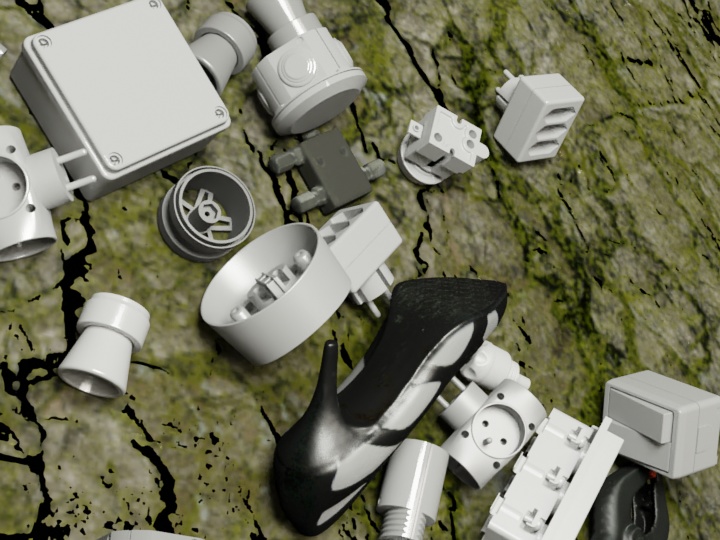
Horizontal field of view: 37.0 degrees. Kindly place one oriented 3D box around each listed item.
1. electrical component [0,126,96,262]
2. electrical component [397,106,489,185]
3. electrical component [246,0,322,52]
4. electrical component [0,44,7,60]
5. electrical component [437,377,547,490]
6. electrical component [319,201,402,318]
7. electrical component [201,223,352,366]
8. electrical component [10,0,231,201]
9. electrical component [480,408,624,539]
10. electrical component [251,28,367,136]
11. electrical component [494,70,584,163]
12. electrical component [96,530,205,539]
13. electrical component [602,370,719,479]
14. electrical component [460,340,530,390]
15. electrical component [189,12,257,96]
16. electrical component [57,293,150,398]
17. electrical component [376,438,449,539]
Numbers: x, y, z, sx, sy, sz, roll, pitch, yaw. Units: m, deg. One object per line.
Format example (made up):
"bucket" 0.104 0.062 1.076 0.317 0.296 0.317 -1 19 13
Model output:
"electrical component" -0.210 -0.055 0.689 0.079 0.044 0.077 -20 83 -4
"electrical component" 0.062 -0.098 0.877 0.066 0.055 0.048 26 61 -22
"electrical component" -0.057 -0.194 0.845 0.045 0.045 0.055 -31 91 -36
"electrical component" -0.263 -0.162 0.714 0.061 0.035 0.035 40 57 -16
"electrical component" 0.087 0.111 0.815 0.079 0.044 0.077 44 74 6
"electrical component" 0.000 0.000 0.809 0.065 0.047 0.076 -47 113 -34
"electrical component" -0.057 0.016 0.740 0.064 0.099 0.099 50 55 -14
"electrical component" -0.165 -0.120 0.745 0.109 0.056 0.108 -32 91 -36
"electrical component" 0.144 0.170 0.820 0.063 0.078 0.121 28 55 14
"electrical component" -0.039 -0.141 0.817 0.080 0.080 0.051 -27 82 -35
"electrical component" 0.145 -0.145 0.945 0.047 0.065 0.076 -12 50 -34
"electrical component" -0.126 0.189 0.643 0.080 0.080 0.051 16 59 -26
"electrical component" 0.240 0.124 0.886 0.061 0.096 0.061 -8 107 -34
"electrical component" 0.109 0.080 0.854 0.061 0.035 0.035 28 60 -24
"electrical component" -0.108 -0.159 0.801 0.045 0.045 0.055 41 56 -13
"electrical component" -0.164 0.048 0.691 0.045 0.045 0.055 27 60 -21
"electrical component" 0.035 0.167 0.771 0.043 0.043 0.081 27 60 -21
